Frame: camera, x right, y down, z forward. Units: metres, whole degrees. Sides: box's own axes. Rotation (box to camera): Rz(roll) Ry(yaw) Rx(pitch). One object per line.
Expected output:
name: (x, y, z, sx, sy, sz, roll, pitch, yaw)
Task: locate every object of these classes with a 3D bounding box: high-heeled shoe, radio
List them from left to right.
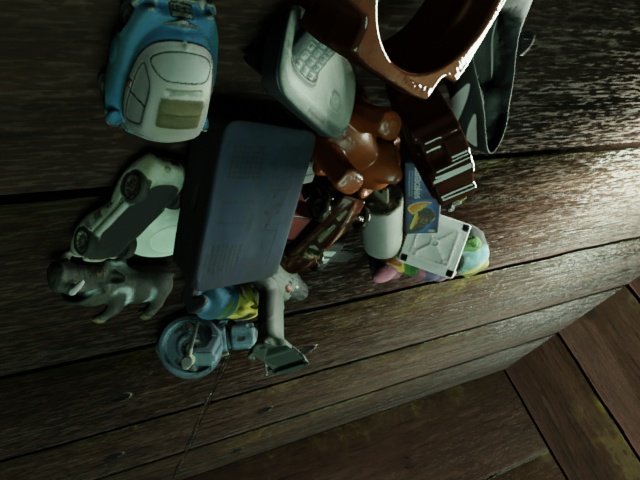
radio: (-0.098, -0.052, 0.675, 0.131, 0.073, 0.229, -6, 127, -37)
high-heeled shoe: (0.216, -0.223, 0.628, 0.086, 0.145, 0.248, -11, 151, -25)

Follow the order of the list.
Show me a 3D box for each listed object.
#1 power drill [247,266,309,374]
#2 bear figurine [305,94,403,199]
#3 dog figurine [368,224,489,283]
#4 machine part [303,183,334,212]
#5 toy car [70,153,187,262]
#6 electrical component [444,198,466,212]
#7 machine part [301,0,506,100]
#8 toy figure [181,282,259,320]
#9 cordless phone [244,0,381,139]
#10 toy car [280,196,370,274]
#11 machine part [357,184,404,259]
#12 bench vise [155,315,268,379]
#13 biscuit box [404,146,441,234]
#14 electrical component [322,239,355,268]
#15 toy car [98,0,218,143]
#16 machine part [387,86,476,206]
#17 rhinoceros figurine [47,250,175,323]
power drill: (-0.069, 0.122, 0.938, 0.086, 0.207, 0.231, -16, 144, 20)
bear figurine: (0.067, -0.109, 0.729, 0.120, 0.132, 0.195, -53, 141, 6)
dog figurine: (0.205, 0.033, 1.091, 0.219, 0.108, 0.191, -4, 170, -27)
machine part: (-0.041, -0.038, 0.862, 0.139, 0.039, 0.084, -36, 145, 24)
toy car: (-0.245, -0.035, 0.688, 0.202, 0.056, 0.073, -38, 156, 26)
electrical component: (0.228, -0.090, 0.976, 0.078, 0.045, 0.102, -22, 152, -8)
machine part: (0.087, -0.247, 0.485, 0.201, 0.087, 0.201, 8, 117, -52)
toy figure: (-0.171, 0.104, 0.961, 0.089, 0.082, 0.180, -18, 167, 32)
cordless phone: (0.025, -0.212, 0.576, 0.184, 0.089, 0.146, -45, 148, 12)
toy car: (-0.002, -0.003, 0.840, 0.089, 0.053, 0.202, 15, 143, -29)
machine part: (0.107, -0.034, 0.944, 0.079, 0.079, 0.243, -23, 153, -3)
bench vise: (-0.206, 0.201, 1.006, 0.224, 0.128, 0.240, 5, 179, -4)
biscuit box: (0.170, -0.087, 0.890, 0.063, 0.059, 0.202, -1, 148, 9)
electrical component: (0.006, 0.013, 0.976, 0.119, 0.048, 0.075, -1, 145, -38)
toy car: (-0.145, -0.149, 0.518, 0.109, 0.103, 0.161, -5, 148, -35)
machine part: (0.145, -0.131, 0.711, 0.056, 0.179, 0.179, -25, 152, 7)
rhinoceros figurine: (-0.305, 0.066, 0.794, 0.112, 0.073, 0.190, -40, 149, 29)
